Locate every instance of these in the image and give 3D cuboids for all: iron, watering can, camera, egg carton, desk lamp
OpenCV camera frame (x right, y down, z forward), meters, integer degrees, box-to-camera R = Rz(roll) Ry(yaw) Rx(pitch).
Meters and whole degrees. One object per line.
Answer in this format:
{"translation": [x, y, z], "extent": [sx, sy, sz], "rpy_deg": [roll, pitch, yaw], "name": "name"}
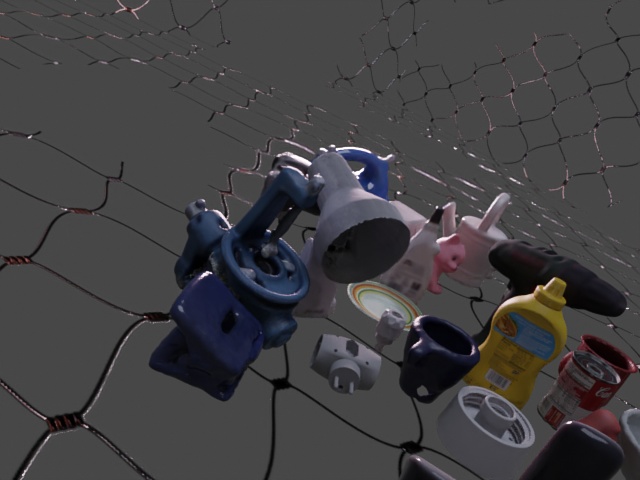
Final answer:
{"translation": [0.051, -0.144, 1.255], "extent": [0.259, 0.141, 0.118], "rpy_deg": [8, 27, -36], "name": "iron"}
{"translation": [0.319, -0.012, 1.158], "extent": [0.173, 0.194, 0.101], "rpy_deg": [24, 22, 1], "name": "watering can"}
{"translation": [-0.038, -0.100, 1.116], "extent": [0.137, 0.101, 0.143], "rpy_deg": [22, 22, -6], "name": "camera"}
{"translation": [0.158, -0.032, 1.205], "extent": [0.107, 0.069, 0.151], "rpy_deg": [36, 25, 28], "name": "egg carton"}
{"translation": [0.007, 0.003, 0.773], "extent": [0.118, 0.213, 0.202], "rpy_deg": [8, 27, -34], "name": "desk lamp"}

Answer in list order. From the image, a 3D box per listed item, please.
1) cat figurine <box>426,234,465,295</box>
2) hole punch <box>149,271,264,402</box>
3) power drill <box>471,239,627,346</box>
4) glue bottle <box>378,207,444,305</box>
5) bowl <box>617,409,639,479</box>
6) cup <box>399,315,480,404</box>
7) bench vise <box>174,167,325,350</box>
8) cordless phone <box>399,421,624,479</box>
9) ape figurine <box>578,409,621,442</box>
{"translation": [0.210, 0.031, 1.048], "extent": [0.128, 0.118, 0.067], "rpy_deg": [15, 23, -22], "name": "cat figurine"}
{"translation": [-0.108, 0.096, 0.604], "extent": [0.101, 0.091, 0.109], "rpy_deg": [24, 22, 0], "name": "hole punch"}
{"translation": [0.318, 0.108, 0.861], "extent": [0.076, 0.208, 0.229], "rpy_deg": [10, 25, -31], "name": "power drill"}
{"translation": [0.163, 0.022, 0.945], "extent": [0.078, 0.173, 0.037], "rpy_deg": [24, 22, -1], "name": "glue bottle"}
{"translation": [0.445, 0.302, 0.730], "extent": [0.167, 0.075, 0.167], "rpy_deg": [21, 22, -9], "name": "bowl"}
{"translation": [0.131, 0.157, 0.708], "extent": [0.091, 0.095, 0.118], "rpy_deg": [38, 26, 32], "name": "cup"}
{"translation": [-0.089, -0.004, 0.682], "extent": [0.207, 0.219, 0.122], "rpy_deg": [29, 22, 11], "name": "bench vise"}
{"translation": [0.156, 0.208, 0.494], "extent": [0.147, 0.185, 0.094], "rpy_deg": [29, 22, 13], "name": "cordless phone"}
{"translation": [0.336, 0.251, 0.709], "extent": [0.076, 0.092, 0.078], "rpy_deg": [31, 23, 16], "name": "ape figurine"}
